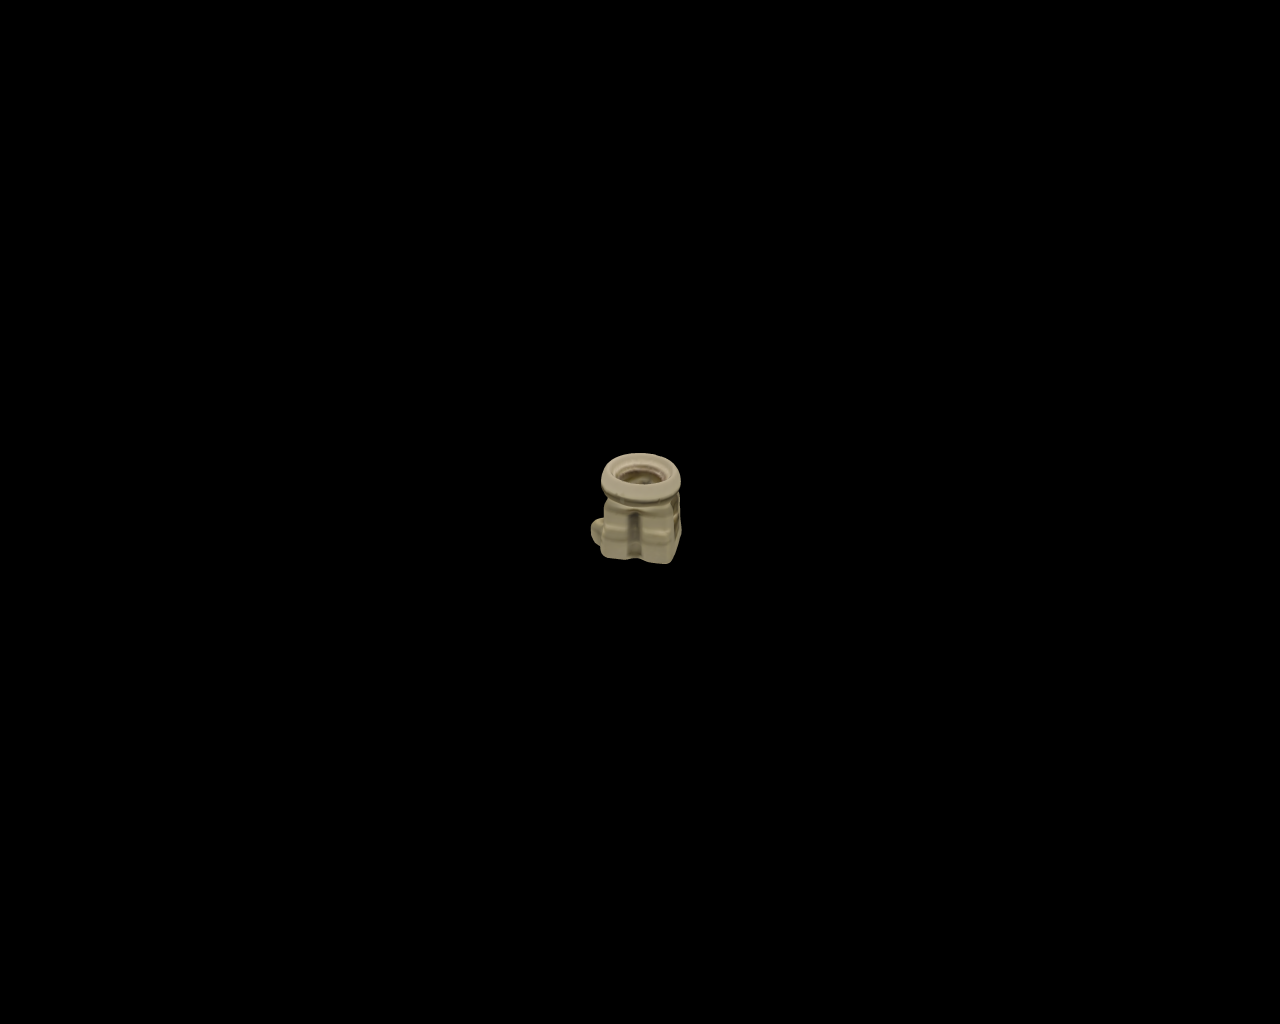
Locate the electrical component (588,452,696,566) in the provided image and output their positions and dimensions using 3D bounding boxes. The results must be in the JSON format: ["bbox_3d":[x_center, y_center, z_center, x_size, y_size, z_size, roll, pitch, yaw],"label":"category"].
[{"bbox_3d":[0.001,-0.003,0.650,0.066,0.055,0.048,6,32,9],"label":"electrical component"}]
